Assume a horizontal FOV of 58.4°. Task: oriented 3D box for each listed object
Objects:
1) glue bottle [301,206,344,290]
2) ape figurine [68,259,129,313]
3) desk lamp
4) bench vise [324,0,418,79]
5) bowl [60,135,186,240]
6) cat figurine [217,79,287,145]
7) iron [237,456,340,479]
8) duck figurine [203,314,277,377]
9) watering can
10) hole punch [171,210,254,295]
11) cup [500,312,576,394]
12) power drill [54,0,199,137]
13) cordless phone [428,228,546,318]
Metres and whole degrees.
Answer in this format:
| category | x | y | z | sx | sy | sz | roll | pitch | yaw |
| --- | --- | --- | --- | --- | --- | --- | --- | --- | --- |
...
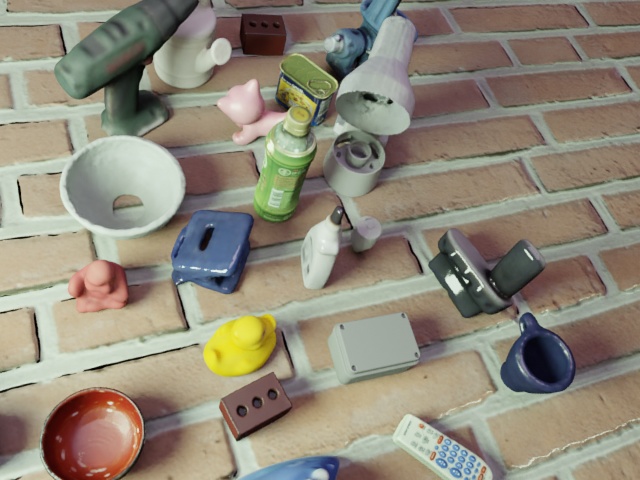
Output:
| category | x | y | z | sx | sy | sz | roll | pitch | yaw |
| --- | --- | --- | --- | --- | --- | --- | --- | --- | --- |
| glue bottle | 0.007 | 0.003 | 0.803 | 0.037 | 0.173 | 0.078 | 2 | 61 | -13 |
| ape figurine | -0.284 | 0.054 | 0.744 | 0.078 | 0.092 | 0.076 | 30 | 59 | 3 |
| desk lamp | 0.090 | -0.242 | 0.936 | 0.118 | 0.213 | 0.203 | 18 | 59 | -4 |
| bench vise | 0.110 | -0.386 | 1.018 | 0.121 | 0.219 | 0.208 | 37 | 59 | 7 |
| bowl | -0.278 | -0.063 | 0.821 | 0.167 | 0.074 | 0.167 | 7 | 60 | -11 |
| cat figurine | -0.100 | -0.205 | 0.922 | 0.128 | 0.117 | 0.067 | 11 | 60 | -9 |
| iron | -0.063 | 0.311 | 0.632 | 0.259 | 0.141 | 0.118 | -31 | 73 | -27 |
| duck figurine | -0.102 | 0.131 | 0.754 | 0.105 | 0.086 | 0.077 | -25 | 70 | -25 |
| watering can | -0.211 | -0.345 | 0.925 | 0.173 | 0.194 | 0.101 | 26 | 58 | 1 |
| hole punch | -0.152 | 0.011 | 0.804 | 0.101 | 0.091 | 0.109 | 18 | 59 | -4 |
| cup | 0.300 | 0.173 | 0.832 | 0.092 | 0.095 | 0.117 | -4 | 63 | -16 |
| power drill | -0.275 | -0.253 | 0.849 | 0.075 | 0.208 | 0.230 | 41 | 60 | 10 |
| cordless phone | 0.253 | 0.025 | 0.849 | 0.094 | 0.185 | 0.147 | -29 | 72 | -26 |
